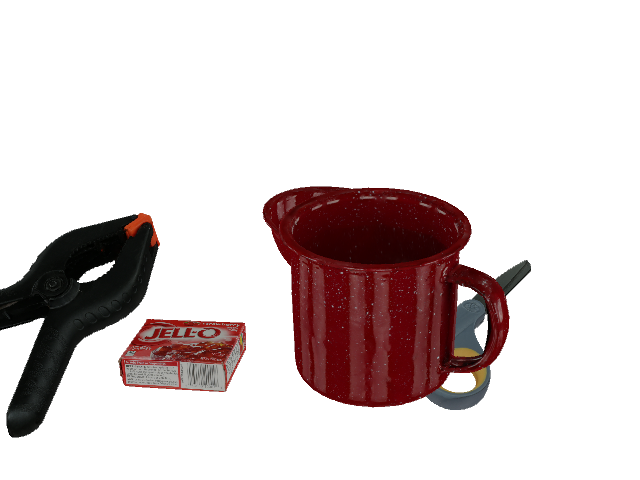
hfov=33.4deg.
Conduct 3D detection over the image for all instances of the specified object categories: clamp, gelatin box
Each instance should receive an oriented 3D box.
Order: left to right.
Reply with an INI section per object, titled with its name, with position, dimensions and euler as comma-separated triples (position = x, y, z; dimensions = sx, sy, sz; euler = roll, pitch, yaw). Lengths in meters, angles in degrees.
[clamp]
position = -0.180, 0.039, 0.691
dimensions = 0.120, 0.039, 0.171
euler = 27, 54, 19
[gelatin box]
position = -0.112, 0.093, 0.882
dimensions = 0.089, 0.030, 0.073
euler = 2, 22, 10

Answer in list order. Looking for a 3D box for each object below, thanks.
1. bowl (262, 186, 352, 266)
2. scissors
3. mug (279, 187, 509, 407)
[bowl]
position = 0.022, 0.004, 1.026
dimensions = 0.162, 0.055, 0.162
euler = 6, 24, -3
[scissors]
position = 0.113, 0.063, 0.738
dimensions = 0.201, 0.016, 0.096
euler = -18, 41, -36
[mug]
position = 0.037, 0.031, 0.526
dimensions = 0.117, 0.081, 0.093
euler = 13, 29, 27
